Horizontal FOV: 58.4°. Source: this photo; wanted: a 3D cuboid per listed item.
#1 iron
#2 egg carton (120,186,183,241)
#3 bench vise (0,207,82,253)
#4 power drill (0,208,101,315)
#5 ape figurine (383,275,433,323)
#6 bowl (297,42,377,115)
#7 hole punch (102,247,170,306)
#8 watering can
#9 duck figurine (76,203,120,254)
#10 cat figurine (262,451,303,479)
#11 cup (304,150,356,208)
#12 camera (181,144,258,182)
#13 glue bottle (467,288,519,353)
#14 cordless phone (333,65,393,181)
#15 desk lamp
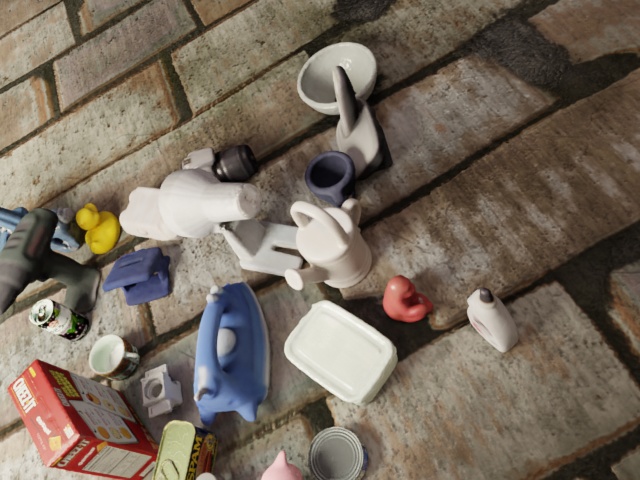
[{"bbox_3d":[-0.159,0.163,0.940,0.118,0.142,0.258,-11,60,16],"label":"iron"},{"bbox_3d":[-0.333,-0.052,1.164,0.150,0.070,0.107,7,66,24],"label":"egg carton"},{"bbox_3d":[-0.618,-0.041,1.178,0.207,0.220,0.121,-34,57,1],"label":"bench vise"},{"bbox_3d":[-0.520,0.065,1.091,0.075,0.209,0.229,-10,60,16],"label":"power drill"},{"bbox_3d":[0.131,0.086,0.898,0.076,0.092,0.077,-16,59,13],"label":"ape figurine"},{"bbox_3d":[0.042,-0.312,1.155,0.167,0.075,0.167,-9,61,17],"label":"bowl"},{"bbox_3d":[-0.353,0.061,1.098,0.108,0.091,0.101,-17,59,12],"label":"hole punch"},{"bbox_3d":[0.010,0.004,0.927,0.100,0.194,0.173,3,65,23],"label":"watering can"},{"bbox_3d":[-0.472,-0.029,1.195,0.077,0.086,0.104,-18,58,11],"label":"duck figurine"},{"bbox_3d":[-0.059,0.369,0.805,0.067,0.118,0.128,24,74,30],"label":"cat figurine"},{"bbox_3d":[0.033,-0.090,1.028,0.091,0.095,0.117,-24,57,8],"label":"cup"},{"bbox_3d":[-0.196,-0.131,1.135,0.136,0.101,0.143,-20,58,10],"label":"camera"},{"bbox_3d":[0.237,0.102,0.800,0.037,0.173,0.078,-45,57,-6],"label":"glue bottle"},{"bbox_3d":[0.059,-0.209,1.028,0.094,0.185,0.147,-23,58,9],"label":"cordless phone"},{"bbox_3d":[-0.145,-0.036,0.997,0.202,0.214,0.118,9,67,25],"label":"desk lamp"}]
